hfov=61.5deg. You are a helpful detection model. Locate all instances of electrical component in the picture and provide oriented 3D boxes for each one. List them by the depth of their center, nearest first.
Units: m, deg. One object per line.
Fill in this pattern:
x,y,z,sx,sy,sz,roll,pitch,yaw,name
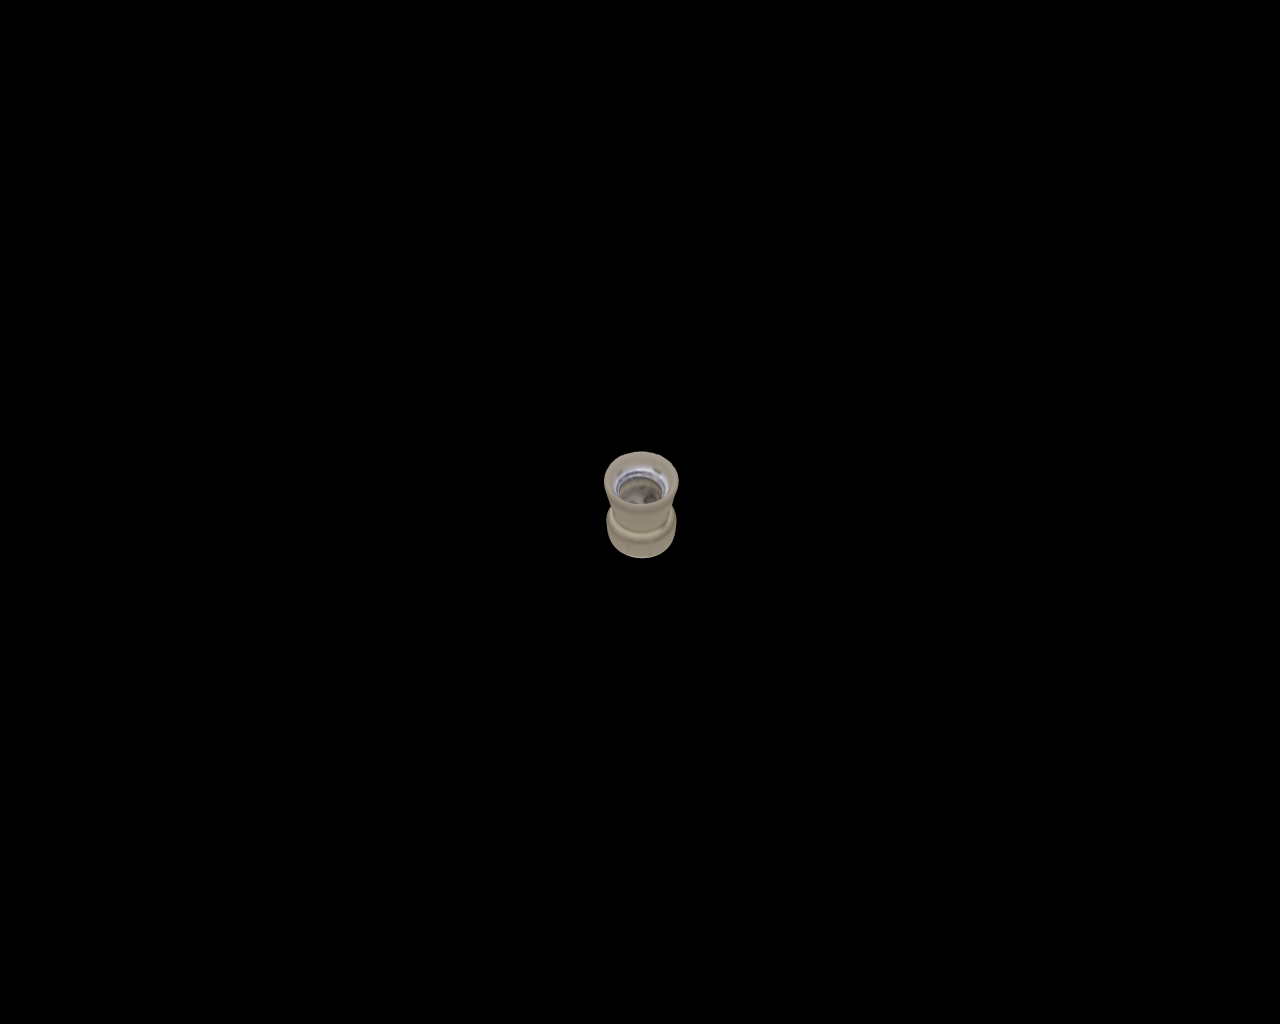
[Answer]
0.001,-0.003,0.650,0.045,0.045,0.055,0,-40,0,electrical component
